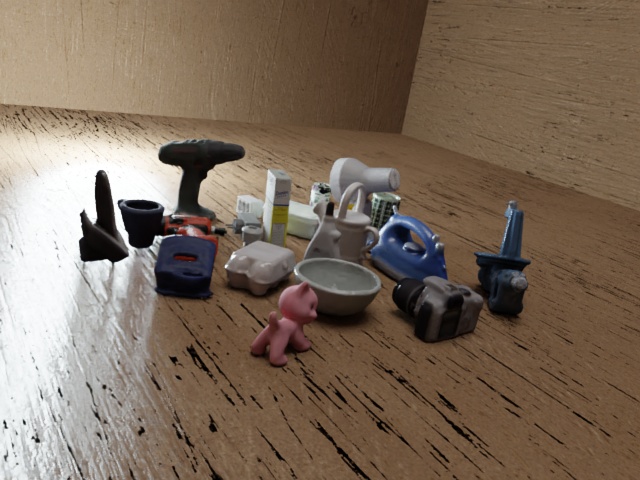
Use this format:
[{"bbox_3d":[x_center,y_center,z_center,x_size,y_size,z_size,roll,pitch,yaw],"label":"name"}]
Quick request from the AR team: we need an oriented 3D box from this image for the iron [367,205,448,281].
[{"bbox_3d":[0.220,0.022,1.297,0.119,0.141,0.257,-2,22,-31],"label":"iron"}]

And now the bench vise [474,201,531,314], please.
[{"bbox_3d":[0.416,0.036,1.230,0.122,0.220,0.207,3,20,-19],"label":"bench vise"}]

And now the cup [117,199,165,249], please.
[{"bbox_3d":[-0.392,-0.035,1.226,0.117,0.095,0.092,18,20,25],"label":"cup"}]

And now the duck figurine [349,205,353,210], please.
[{"bbox_3d":[0.086,-0.077,1.610,0.077,0.086,0.105,16,19,19],"label":"duck figurine"}]

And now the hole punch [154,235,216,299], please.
[{"bbox_3d":[-0.247,0.048,1.060,0.109,0.091,0.101,7,19,-10],"label":"hole punch"}]

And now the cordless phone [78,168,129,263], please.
[{"bbox_3d":[-0.428,-0.060,1.137,0.094,0.185,0.147,-1,21,-29],"label":"cordless phone"}]

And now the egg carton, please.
[{"bbox_3d":[-0.115,0.054,1.144,0.107,0.069,0.151,16,19,18],"label":"egg carton"}]

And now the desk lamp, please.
[{"bbox_3d":[0.120,-0.096,1.480,0.202,0.213,0.118,22,22,32],"label":"desk lamp"}]

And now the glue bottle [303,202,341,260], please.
[{"bbox_3d":[0.011,0.004,1.191,0.078,0.173,0.037,14,19,14],"label":"glue bottle"}]

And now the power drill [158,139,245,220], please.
[{"bbox_3d":[-0.305,-0.159,1.457,0.229,0.208,0.076,14,19,12],"label":"power drill"}]

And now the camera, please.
[{"bbox_3d":[0.216,0.113,1.089,0.144,0.101,0.136,-5,23,-37],"label":"camera"}]

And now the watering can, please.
[{"bbox_3d":[0.059,-0.040,1.314,0.172,0.194,0.101,13,19,10],"label":"watering can"}]

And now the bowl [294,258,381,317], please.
[{"bbox_3d":[0.028,0.097,1.081,0.167,0.075,0.167,9,18,-3],"label":"bowl"}]

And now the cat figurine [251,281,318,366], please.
[{"bbox_3d":[-0.047,0.119,0.908,0.067,0.118,0.128,19,20,25],"label":"cat figurine"}]
